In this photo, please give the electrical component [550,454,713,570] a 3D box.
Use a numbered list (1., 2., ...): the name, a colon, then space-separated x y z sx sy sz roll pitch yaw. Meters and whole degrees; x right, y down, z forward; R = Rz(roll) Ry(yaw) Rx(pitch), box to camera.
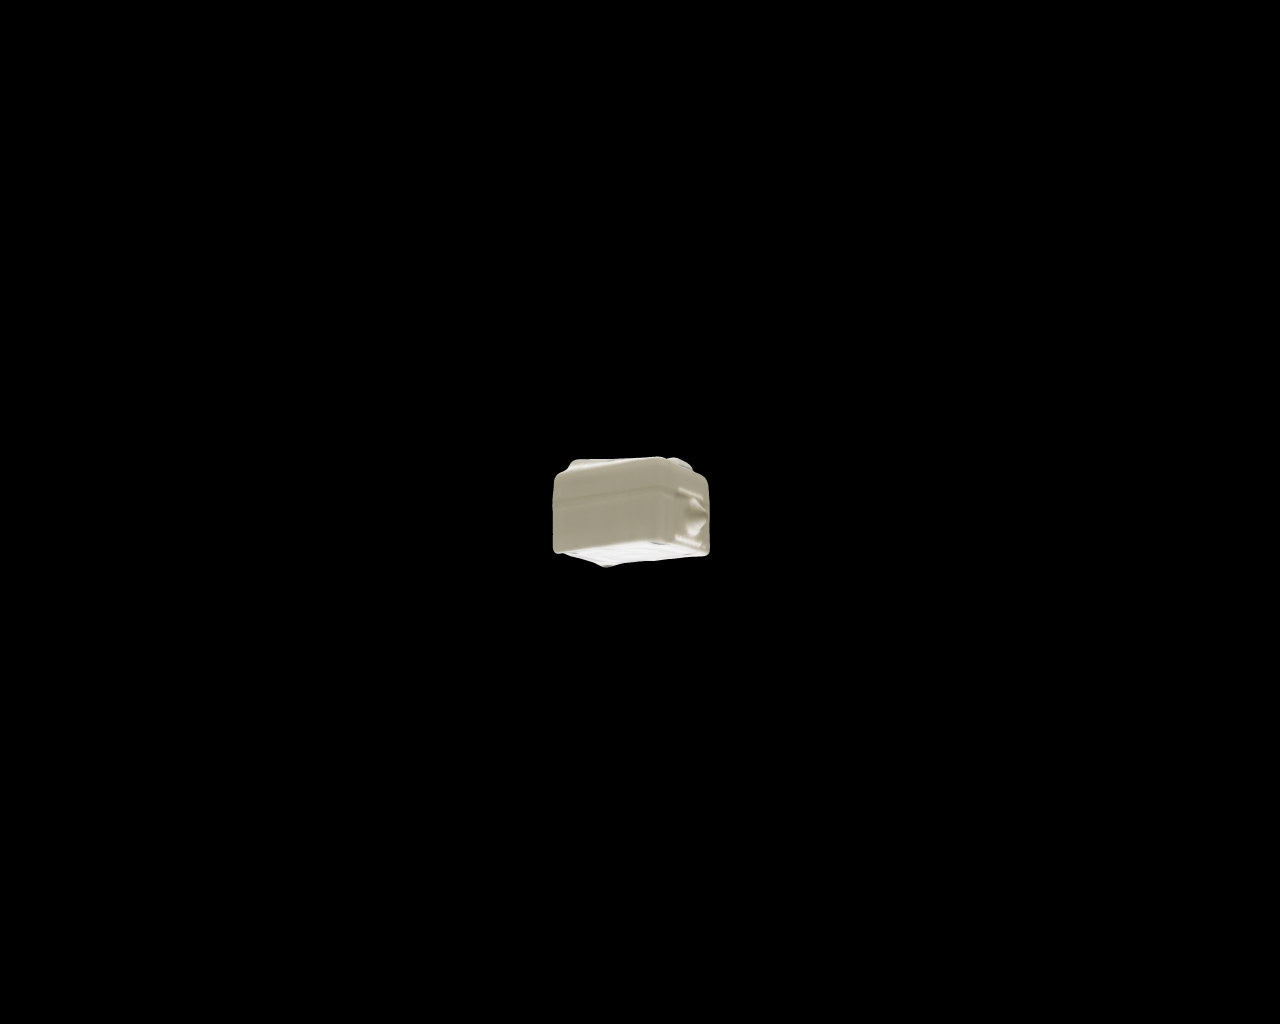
1. electrical component: 0.001 -0.003 0.650 0.096 0.061 0.062 -7 -14 30
